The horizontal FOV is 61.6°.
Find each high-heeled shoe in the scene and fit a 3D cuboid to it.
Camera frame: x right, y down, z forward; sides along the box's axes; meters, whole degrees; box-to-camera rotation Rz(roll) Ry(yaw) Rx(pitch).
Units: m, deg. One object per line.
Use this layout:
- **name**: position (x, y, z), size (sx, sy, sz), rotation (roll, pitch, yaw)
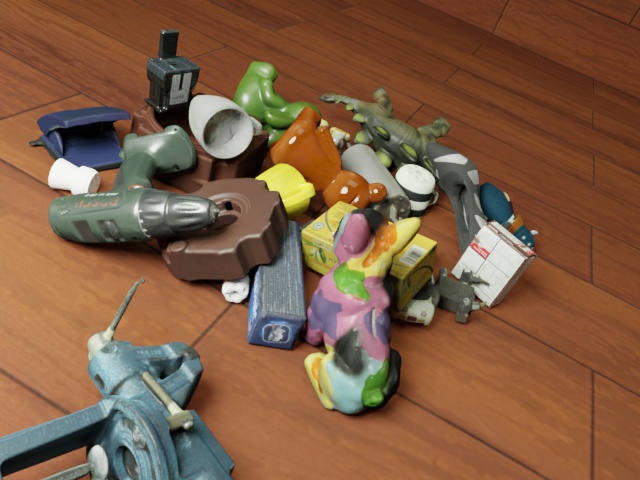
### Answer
- **high-heeled shoe**: position (0.245, -0.061, 0.981), size (0.145, 0.086, 0.249), rotation (-35, 75, -28)

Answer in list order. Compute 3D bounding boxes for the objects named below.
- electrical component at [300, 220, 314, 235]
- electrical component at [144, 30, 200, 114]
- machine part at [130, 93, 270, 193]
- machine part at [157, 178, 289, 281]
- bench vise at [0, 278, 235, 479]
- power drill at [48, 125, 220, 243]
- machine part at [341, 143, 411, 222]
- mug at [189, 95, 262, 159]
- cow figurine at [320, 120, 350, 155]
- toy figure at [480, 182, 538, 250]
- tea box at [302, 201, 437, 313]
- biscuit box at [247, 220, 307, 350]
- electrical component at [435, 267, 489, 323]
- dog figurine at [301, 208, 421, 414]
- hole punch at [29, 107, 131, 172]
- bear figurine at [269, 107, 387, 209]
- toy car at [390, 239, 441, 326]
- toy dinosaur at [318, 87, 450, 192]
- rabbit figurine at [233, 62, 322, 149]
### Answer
- **electrical component**: position (-0.002, -0.003, 0.860), size (0.063, 0.021, 0.094), rotation (36, 38, 19)
- **electrical component**: position (-0.234, -0.268, 0.858), size (0.048, 0.119, 0.075), rotation (38, 37, 22)
- **machine part**: position (-0.203, -0.169, 0.919), size (0.201, 0.087, 0.201), rotation (25, 35, 6)
- **machine part**: position (-0.131, -0.019, 0.728), size (0.179, 0.055, 0.179), rotation (-8, 40, 6)
- **bench vise**: position (-0.191, 0.166, 0.460), size (0.240, 0.129, 0.224), rotation (-7, 53, -51)
- **power drill**: position (-0.226, -0.070, 0.722), size (0.232, 0.085, 0.207), rotation (-8, 43, 10)
- **machine part**: position (0.098, -0.101, 0.990), size (0.079, 0.079, 0.243), rotation (-1, 42, -28)
- **mug**: position (-0.150, -0.185, 0.828), size (0.109, 0.080, 0.107), rotation (-13, 39, -31)
- **cow figurine**: position (0.001, -0.181, 1.045), size (0.068, 0.098, 0.167), rotation (32, 18, 23)
- **toy figure**: position (0.360, -0.043, 1.045), size (0.154, 0.064, 0.058), rotation (51, 31, 1)
- **tea box**: position (0.067, 0.019, 0.765), size (0.170, 0.068, 0.098), rotation (26, 46, 31)
- **biscuit box**: position (-0.061, 0.051, 0.729), size (0.063, 0.059, 0.203), rotation (12, 36, -14)
- **electrical component**: position (0.220, 0.082, 0.844), size (0.078, 0.045, 0.102), rotation (27, 36, 6)
- **dog figurine**: position (0.052, 0.071, 0.629), size (0.108, 0.219, 0.192), rotation (3, 39, -18)
- **hole punch**: position (-0.368, -0.173, 0.841), size (0.116, 0.092, 0.142), rotation (38, 43, 27)
- **bear figurine**: position (0.012, -0.118, 0.916), size (0.196, 0.120, 0.132), rotation (37, 18, -13)
- **toy car**: position (0.140, 0.051, 0.836), size (0.073, 0.056, 0.202), rotation (12, 36, -2)
- **toy dinosaur**: position (0.200, -0.186, 1.136), size (0.471, 0.105, 0.198), rotation (28, 44, 1)
- **rabbit figurine**: position (-0.082, -0.257, 1.061), size (0.170, 0.121, 0.159), rotation (19, 42, 2)
